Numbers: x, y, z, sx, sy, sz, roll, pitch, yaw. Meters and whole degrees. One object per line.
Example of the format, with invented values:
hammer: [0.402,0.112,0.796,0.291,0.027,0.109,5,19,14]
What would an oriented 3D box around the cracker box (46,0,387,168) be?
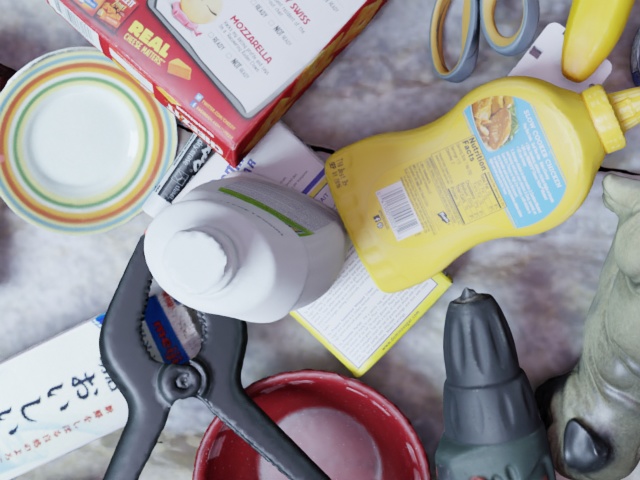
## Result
cracker box: [-0.046,-0.180,0.683,0.164,0.072,0.213,41,82,1]

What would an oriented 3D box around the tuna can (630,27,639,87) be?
tuna can: [0.247,-0.119,0.695,0.086,0.033,0.086,0,94,7]

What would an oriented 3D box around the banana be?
banana: [0.163,-0.198,0.645,0.069,0.037,0.198,-12,94,7]

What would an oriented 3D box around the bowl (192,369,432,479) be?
bowl: [-0.003,0.164,0.731,0.162,0.055,0.162,0,94,6]

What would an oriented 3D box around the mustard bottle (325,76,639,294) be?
mustard bottle: [0.106,-0.045,0.646,0.192,0.058,0.096,-23,94,15]

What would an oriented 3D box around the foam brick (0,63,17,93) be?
foam brick: [-0.235,-0.096,0.728,0.053,0.078,0.051,25,98,4]

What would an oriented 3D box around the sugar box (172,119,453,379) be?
sugar box: [-0.005,0.001,0.726,0.176,0.048,0.093,44,97,6]

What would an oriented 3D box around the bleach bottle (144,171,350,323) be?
bleach bottle: [-0.044,0.002,0.581,0.102,0.250,0.068,23,95,7]

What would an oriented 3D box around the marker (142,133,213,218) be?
marker: [-0.083,-0.067,0.742,0.020,0.020,0.121,35,95,3]

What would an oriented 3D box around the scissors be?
scissors: [0.111,-0.202,0.689,0.096,0.016,0.202,16,99,50]

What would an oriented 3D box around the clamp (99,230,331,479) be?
clamp: [-0.096,0.098,0.677,0.164,0.036,0.210,-17,84,-14]
